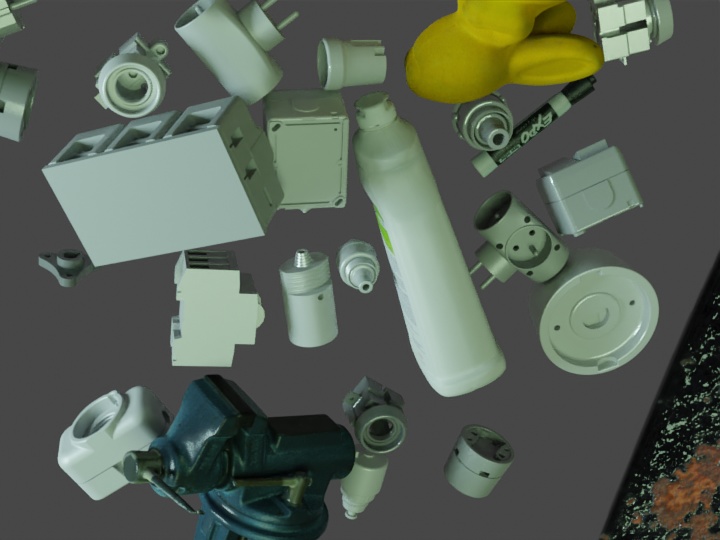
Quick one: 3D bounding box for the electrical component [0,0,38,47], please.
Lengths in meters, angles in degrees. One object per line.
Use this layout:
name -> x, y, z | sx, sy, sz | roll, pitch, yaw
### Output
electrical component -> -0.261, -0.179, 0.753 | 0.077, 0.065, 0.047 | -20, 119, 0

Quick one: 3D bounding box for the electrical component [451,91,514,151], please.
electrical component -> 0.102, -0.115, 0.858 | 0.048, 0.062, 0.048 | -5, 118, -9

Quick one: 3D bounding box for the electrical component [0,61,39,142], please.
electrical component -> -0.266, -0.127, 0.787 | 0.047, 0.055, 0.055 | 14, 114, -14

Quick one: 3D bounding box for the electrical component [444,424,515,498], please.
electrical component -> 0.112, 0.182, 1.021 | 0.055, 0.055, 0.047 | 17, 116, -19

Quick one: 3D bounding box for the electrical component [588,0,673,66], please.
electrical component -> 0.214, -0.197, 0.847 | 0.055, 0.048, 0.066 | -13, 119, 5

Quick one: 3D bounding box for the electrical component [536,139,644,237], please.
electrical component -> 0.185, -0.067, 0.890 | 0.062, 0.096, 0.061 | -24, 91, 2

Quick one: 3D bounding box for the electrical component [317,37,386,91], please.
electrical component -> -0.007, -0.159, 0.828 | 0.046, 0.040, 0.040 | -5, 118, -15

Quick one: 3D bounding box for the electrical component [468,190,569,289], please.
electrical component -> 0.126, -0.016, 0.924 | 0.077, 0.044, 0.079 | 39, 104, -25

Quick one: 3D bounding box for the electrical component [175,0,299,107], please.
electrical component -> -0.083, -0.175, 0.802 | 0.079, 0.043, 0.077 | -36, 118, 8

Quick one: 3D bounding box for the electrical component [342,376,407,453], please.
electrical component -> 0.016, 0.133, 0.975 | 0.066, 0.055, 0.048 | 31, 108, -23

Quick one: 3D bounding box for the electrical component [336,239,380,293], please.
electrical component -> 0.000, 0.000, 0.899 | 0.035, 0.061, 0.035 | -4, 118, -8

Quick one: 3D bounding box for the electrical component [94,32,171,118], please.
electrical component -> -0.168, -0.141, 0.796 | 0.066, 0.055, 0.048 | -38, 118, 10

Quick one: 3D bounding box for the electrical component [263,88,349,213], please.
electrical component -> -0.044, -0.091, 0.848 | 0.062, 0.061, 0.096 | -3, 126, -8

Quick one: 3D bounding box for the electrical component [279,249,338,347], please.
electrical component -> -0.044, 0.020, 0.911 | 0.043, 0.043, 0.081 | -9, 118, -6

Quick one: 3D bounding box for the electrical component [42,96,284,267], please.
electrical component -> -0.144, -0.066, 0.804 | 0.150, 0.061, 0.089 | -9, 121, 22

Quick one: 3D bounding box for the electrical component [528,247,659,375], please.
electrical component -> 0.202, 0.031, 0.955 | 0.108, 0.060, 0.108 | -5, 118, -9

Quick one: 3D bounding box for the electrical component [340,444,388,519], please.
electrical component -> 0.000, 0.201, 1.016 | 0.040, 0.040, 0.078 | 8, 116, -14

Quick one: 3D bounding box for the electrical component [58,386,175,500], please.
electrical component -> -0.213, 0.148, 0.940 | 0.095, 0.053, 0.059 | -32, 118, 6
